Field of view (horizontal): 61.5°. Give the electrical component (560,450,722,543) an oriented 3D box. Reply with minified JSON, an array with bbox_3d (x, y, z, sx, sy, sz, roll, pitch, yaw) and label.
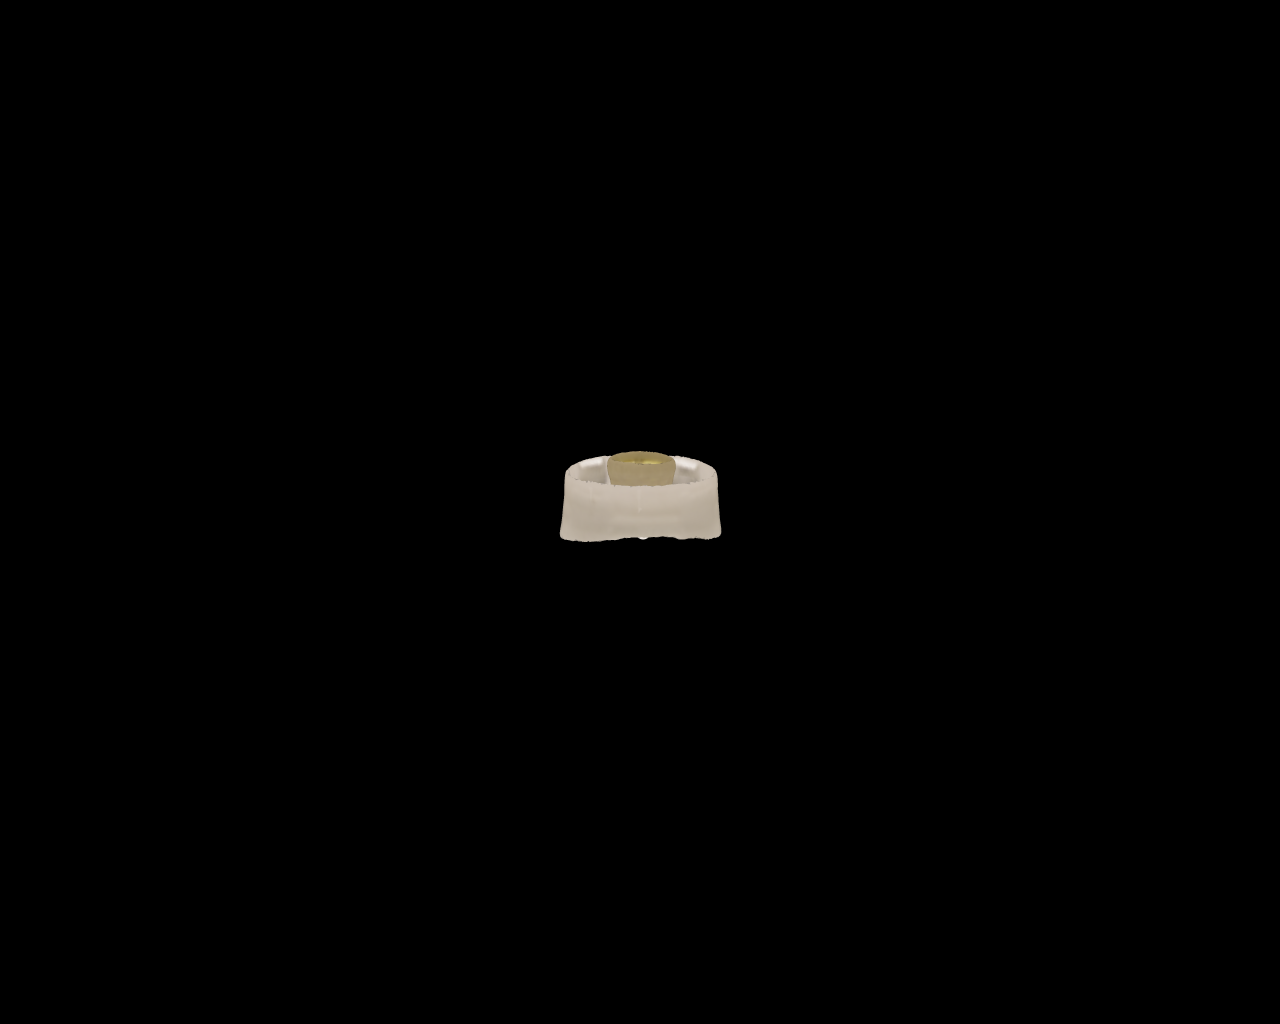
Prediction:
[{"bbox_3d":[0.001,-0.003,0.650,0.099,0.064,0.099,0,15,0],"label":"electrical component"}]
